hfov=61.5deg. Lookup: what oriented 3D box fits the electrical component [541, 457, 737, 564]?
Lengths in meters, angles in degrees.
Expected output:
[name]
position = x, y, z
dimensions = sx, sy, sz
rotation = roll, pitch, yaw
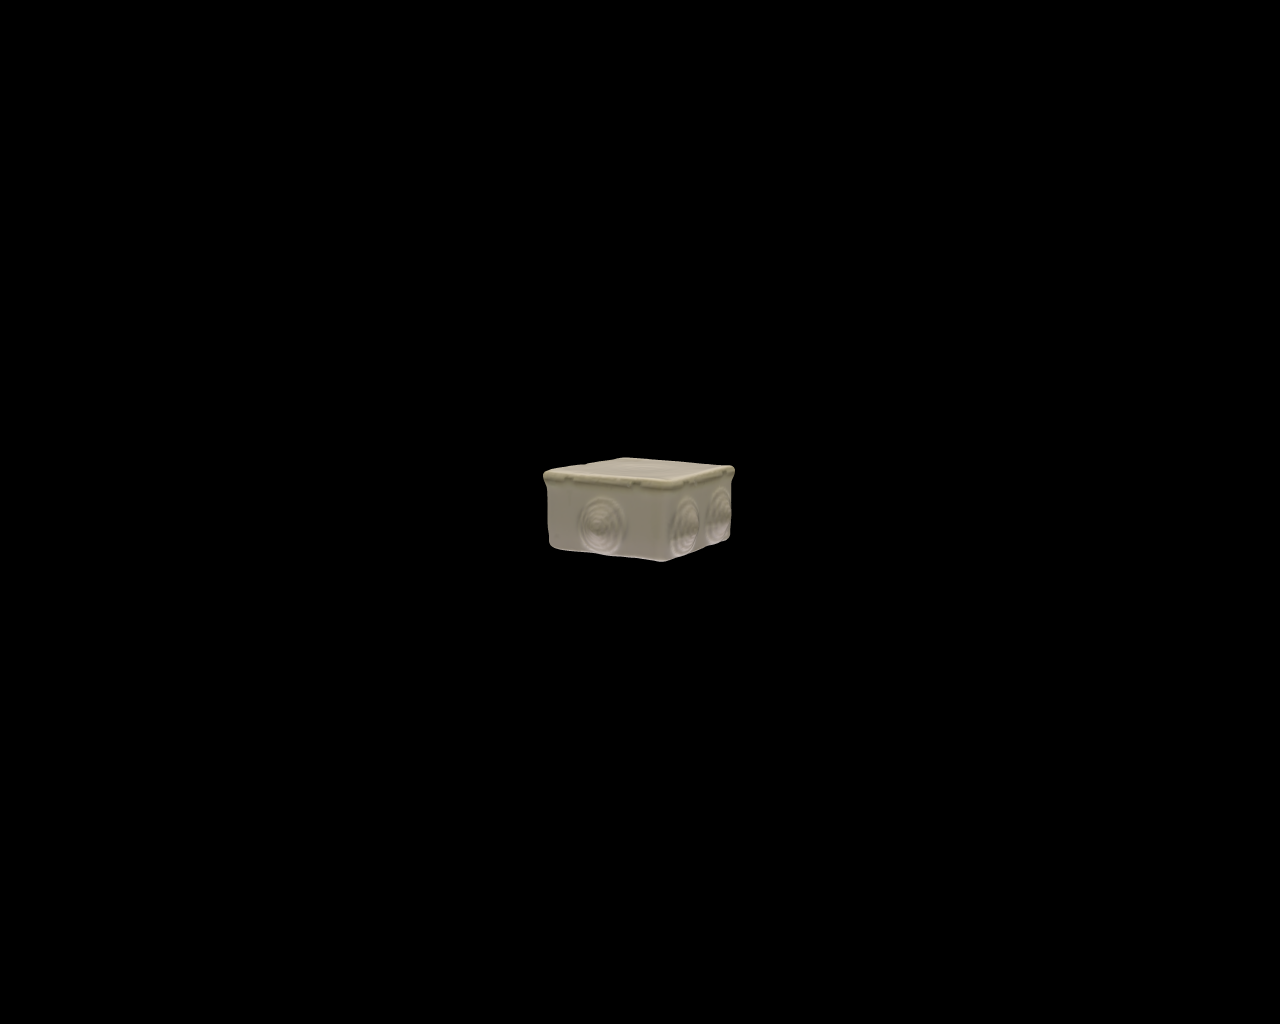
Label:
[electrical component]
position = 0.001, -0.003, 0.650
dimensions = 0.100, 0.048, 0.100
rotation = 6, 11, 31
